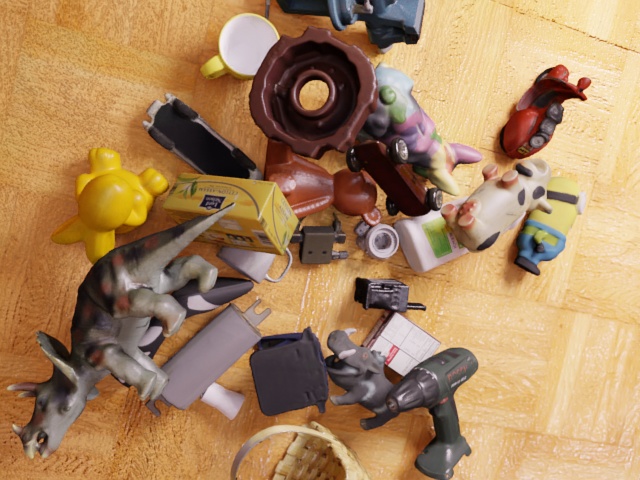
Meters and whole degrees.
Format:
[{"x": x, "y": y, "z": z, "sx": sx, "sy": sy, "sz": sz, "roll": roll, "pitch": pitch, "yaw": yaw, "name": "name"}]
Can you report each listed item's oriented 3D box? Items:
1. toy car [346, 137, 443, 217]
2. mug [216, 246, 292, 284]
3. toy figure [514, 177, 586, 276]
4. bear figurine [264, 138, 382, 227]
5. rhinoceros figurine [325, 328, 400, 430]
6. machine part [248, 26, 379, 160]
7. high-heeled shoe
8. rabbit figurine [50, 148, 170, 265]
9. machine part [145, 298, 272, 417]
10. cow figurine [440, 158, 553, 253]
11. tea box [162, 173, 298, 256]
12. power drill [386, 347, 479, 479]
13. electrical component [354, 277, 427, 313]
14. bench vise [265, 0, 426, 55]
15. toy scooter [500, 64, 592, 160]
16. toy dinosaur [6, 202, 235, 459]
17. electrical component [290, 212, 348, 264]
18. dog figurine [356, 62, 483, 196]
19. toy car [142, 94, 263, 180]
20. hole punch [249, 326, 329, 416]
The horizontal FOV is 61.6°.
[{"x": 0.116, "y": -0.096, "z": 0.821, "sx": 0.202, "sy": 0.089, "sz": 0.053, "roll": 41, "pitch": 55, "yaw": -45, "name": "toy car"}, {"x": -0.091, "y": 0.011, "z": 0.852, "sx": 0.109, "sy": 0.081, "sz": 0.107, "roll": 32, "pitch": 81, "yaw": -5, "name": "mug"}, {"x": 0.407, "y": -0.027, "z": 0.962, "sx": 0.089, "sy": 0.082, "sz": 0.180, "roll": 31, "pitch": 91, "yaw": -16, "name": "toy figure"}, {"x": 0.010, "y": -0.089, "z": 0.842, "sx": 0.196, "sy": 0.132, "sz": 0.120, "roll": 5, "pitch": 66, "yaw": -7, "name": "bear figurine"}, {"x": 0.070, "y": 0.230, "z": 0.894, "sx": 0.112, "sy": 0.073, "sz": 0.190, "roll": -31, "pitch": 108, "yaw": 24, "name": "rhinoceros figurine"}, {"x": -0.008, "y": -0.199, "z": 0.745, "sx": 0.180, "sy": 0.056, "sz": 0.179, "roll": 0, "pitch": 90, "yaw": 12, "name": "machine part"}, {"x": -0.215, "y": 0.144, "z": 0.830, "sx": 0.249, "sy": 0.086, "sz": 0.145, "roll": -10, "pitch": 105, "yaw": -2, "name": "high-heeled shoe"}, {"x": -0.302, "y": -0.051, "z": 0.751, "sx": 0.122, "sy": 0.173, "sz": 0.162, "roll": 37, "pitch": 83, "yaw": -18, "name": "rabbit figurine"}, {"x": -0.178, "y": 0.183, "z": 0.852, "sx": 0.243, "sy": 0.079, "sz": 0.079, "roll": -42, "pitch": 103, "yaw": -5, "name": "machine part"}, {"x": 0.298, "y": -0.058, "z": 0.864, "sx": 0.195, "sy": 0.086, "sz": 0.127, "roll": -43, "pitch": 127, "yaw": -7, "name": "cow figurine"}, {"x": -0.129, "y": -0.038, "z": 0.781, "sx": 0.170, "sy": 0.098, "sz": 0.068, "roll": 10, "pitch": 61, "yaw": 25, "name": "tea box"}, {"x": 0.192, "y": 0.296, "z": 0.914, "sx": 0.232, "sy": 0.086, "sz": 0.207, "roll": -25, "pitch": 108, "yaw": -42, "name": "power drill"}, {"x": 0.123, "y": 0.094, "z": 0.912, "sx": 0.119, "sy": 0.075, "sz": 0.047, "roll": 4, "pitch": 95, "yaw": -9, "name": "electrical component"}, {"x": 0.034, "y": -0.362, "z": 0.813, "sx": 0.241, "sy": 0.223, "sz": 0.128, "roll": 8, "pitch": 90, "yaw": 16, "name": "bench vise"}, {"x": 0.387, "y": -0.220, "z": 0.909, "sx": 0.075, "sy": 0.135, "sz": 0.184, "roll": 29, "pitch": 90, "yaw": -15, "name": "toy scooter"}, {"x": -0.270, "y": 0.094, "z": 0.727, "sx": 0.192, "sy": 0.131, "sz": 0.404, "roll": 26, "pitch": 95, "yaw": 1, "name": "toy dinosaur"}, {"x": -0.003, "y": -0.002, "z": 0.891, "sx": 0.102, "sy": 0.045, "sz": 0.078, "roll": -5, "pitch": 125, "yaw": -10, "name": "electrical component"}, {"x": 0.153, "y": -0.163, "z": 0.846, "sx": 0.219, "sy": 0.191, "sz": 0.108, "roll": 32, "pitch": 82, "yaw": 1, "name": "dog figurine"}, {"x": -0.179, "y": -0.139, "z": 0.830, "sx": 0.201, "sy": 0.056, "sz": 0.073, "roll": 40, "pitch": 93, "yaw": -13, "name": "toy car"}, {"x": -0.048, "y": 0.209, "z": 0.869, "sx": 0.116, "sy": 0.092, "sz": 0.142, "roll": -11, "pitch": 94, "yaw": -2, "name": "hole punch"}]
